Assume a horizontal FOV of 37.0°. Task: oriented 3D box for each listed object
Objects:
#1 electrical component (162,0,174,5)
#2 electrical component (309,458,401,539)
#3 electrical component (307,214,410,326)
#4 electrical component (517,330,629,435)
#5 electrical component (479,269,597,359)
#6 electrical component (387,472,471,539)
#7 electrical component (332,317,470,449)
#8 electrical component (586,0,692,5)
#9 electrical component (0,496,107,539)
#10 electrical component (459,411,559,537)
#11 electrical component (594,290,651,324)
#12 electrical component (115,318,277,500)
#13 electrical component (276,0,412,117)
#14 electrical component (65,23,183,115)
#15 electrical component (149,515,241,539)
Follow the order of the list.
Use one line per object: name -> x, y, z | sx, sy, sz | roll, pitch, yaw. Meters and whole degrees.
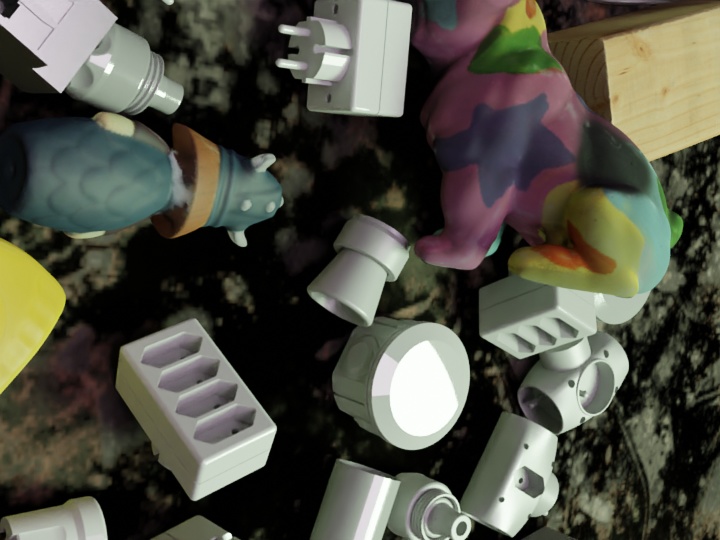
electrical component -> -0.119, -0.165, 0.536 | 0.079, 0.043, 0.077 | 35, 76, -36
electrical component -> -0.007, 0.164, 0.677 | 0.043, 0.043, 0.081 | 23, 83, -38
electrical component -> 0.000, 0.000, 0.655 | 0.045, 0.045, 0.055 | 40, 72, -35
electrical component -> 0.152, 0.066, 0.784 | 0.077, 0.044, 0.079 | -34, 117, -29
electrical component -> 0.122, 0.011, 0.744 | 0.047, 0.066, 0.076 | 30, 50, -37
electrical component -> 0.046, 0.160, 0.706 | 0.043, 0.062, 0.043 | -7, 102, -37
electrical component -> 0.026, 0.070, 0.683 | 0.080, 0.051, 0.080 | -7, 102, -37
electrical component -> 0.205, -0.224, 0.741 | 0.108, 0.108, 0.060 | -3, 93, -38
electrical component -> -0.160, 0.141, 0.558 | 0.046, 0.040, 0.040 | -4, 100, -32
electrical component -> 0.116, 0.153, 0.772 | 0.079, 0.043, 0.077 | 36, 75, -36
electrical component -> 0.175, -0.003, 0.787 | 0.080, 0.051, 0.080 | -7, 102, -37
electrical component -> -0.093, 0.085, 0.584 | 0.047, 0.083, 0.075 | -22, 149, -33
electrical component -> -0.016, -0.125, 0.620 | 0.077, 0.047, 0.065 | 0, 97, -38
electrical component -> -0.120, -0.099, 0.546 | 0.062, 0.043, 0.043 | 23, 83, -40
electrical component -> -0.088, 0.179, 0.584 | 0.059, 0.095, 0.053 | -22, 111, -33
